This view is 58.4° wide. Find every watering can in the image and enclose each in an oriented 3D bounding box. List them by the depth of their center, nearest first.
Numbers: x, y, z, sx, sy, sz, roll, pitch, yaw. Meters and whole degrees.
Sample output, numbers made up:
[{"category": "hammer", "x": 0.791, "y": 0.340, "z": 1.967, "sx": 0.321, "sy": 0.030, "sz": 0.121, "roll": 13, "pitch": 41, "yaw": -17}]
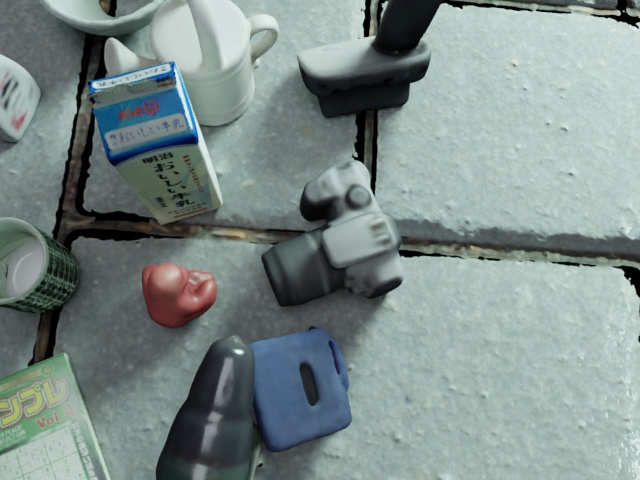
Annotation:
[{"category": "watering can", "x": -0.128, "y": -0.199, "z": 0.588, "sx": 0.173, "sy": 0.194, "sz": 0.101, "roll": -42, "pitch": 82, "yaw": -12}]

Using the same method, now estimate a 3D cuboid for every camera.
[{"category": "camera", "x": 0.005, "y": 0.002, "z": 0.597, "sx": 0.137, "sy": 0.101, "sz": 0.143, "roll": -20, "pitch": 78, "yaw": -9}]

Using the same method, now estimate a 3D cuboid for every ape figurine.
[{"category": "ape figurine", "x": -0.148, "y": 0.049, "z": 0.578, "sx": 0.078, "sy": 0.092, "sz": 0.076, "roll": 36, "pitch": 76, "yaw": 5}]

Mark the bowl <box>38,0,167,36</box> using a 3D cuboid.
[{"category": "bowl", "x": -0.242, "y": -0.302, "z": 0.667, "sx": 0.167, "sy": 0.074, "sz": 0.167, "roll": 1, "pitch": 76, "yaw": -4}]

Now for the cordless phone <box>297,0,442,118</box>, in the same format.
[{"category": "cordless phone", "x": 0.053, "y": -0.216, "z": 0.611, "sx": 0.147, "sy": 0.185, "sz": 0.094, "roll": -16, "pitch": 78, "yaw": -8}]

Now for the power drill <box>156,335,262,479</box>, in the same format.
[{"category": "power drill", "x": -0.095, "y": 0.201, "z": 0.485, "sx": 0.075, "sy": 0.208, "sz": 0.230, "roll": 12, "pitch": 76, "yaw": -1}]

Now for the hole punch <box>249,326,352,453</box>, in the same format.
[{"category": "hole punch", "x": -0.021, "y": 0.143, "z": 0.565, "sx": 0.101, "sy": 0.091, "sz": 0.108, "roll": -15, "pitch": 78, "yaw": -8}]

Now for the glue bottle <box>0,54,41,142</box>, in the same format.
[{"category": "glue bottle", "x": -0.340, "y": -0.166, "z": 0.575, "sx": 0.037, "sy": 0.173, "sz": 0.078, "roll": 13, "pitch": 76, "yaw": 0}]
